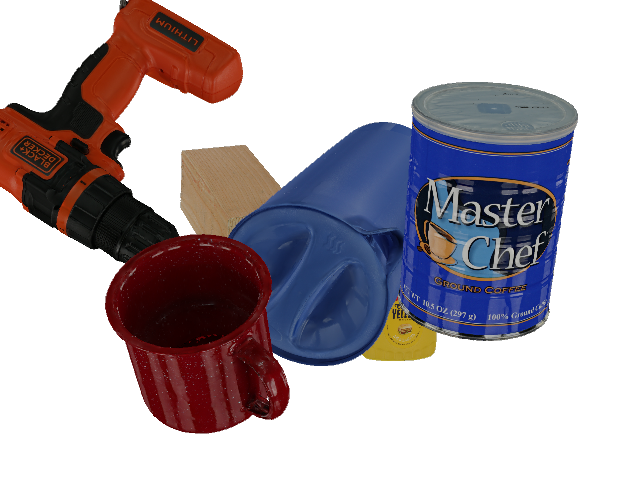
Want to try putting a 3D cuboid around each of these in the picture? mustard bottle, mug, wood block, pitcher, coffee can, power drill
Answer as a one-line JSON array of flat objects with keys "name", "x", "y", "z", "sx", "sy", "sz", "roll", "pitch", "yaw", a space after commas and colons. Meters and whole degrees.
[{"name": "mustard bottle", "x": 0.098, "y": 0.048, "z": 1.293, "sx": 0.096, "sy": 0.192, "sz": 0.058, "roll": 0, "pitch": 14, "yaw": -13}, {"name": "mug", "x": -0.061, "y": 0.062, "z": 0.611, "sx": 0.117, "sy": 0.081, "sz": 0.093, "roll": 29, "pitch": 53, "yaw": 32}, {"name": "wood block", "x": -0.103, "y": -0.037, "z": 1.322, "sx": 0.090, "sy": 0.090, "sz": 0.206, "roll": -7, "pitch": 29, "yaw": -21}, {"name": "pitcher", "x": 0.015, "y": -0.008, "z": 0.882, "sx": 0.149, "sy": 0.145, "sz": 0.242, "roll": 20, "pitch": 29, "yaw": 12}, {"name": "coffee can", "x": 0.106, "y": -0.021, "z": 0.693, "sx": 0.103, "sy": 0.140, "sz": 0.103, "roll": 2, "pitch": 25, "yaw": -1}, {"name": "power drill", "x": -0.138, "y": -0.080, "z": 0.770, "sx": 0.184, "sy": 0.187, "sz": 0.057, "roll": 32, "pitch": -30, "yaw": 9}]
